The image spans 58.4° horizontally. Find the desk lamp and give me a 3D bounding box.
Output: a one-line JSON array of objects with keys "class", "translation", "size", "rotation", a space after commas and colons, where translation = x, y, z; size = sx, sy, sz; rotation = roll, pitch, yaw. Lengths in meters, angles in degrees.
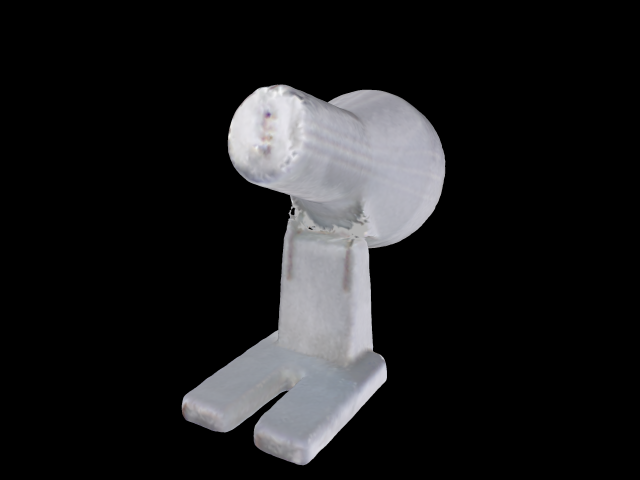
[{"class": "desk lamp", "translation": [0.004, 0.001, 0.400], "size": [0.117, 0.214, 0.204], "rotation": [8, 18, 27]}]
